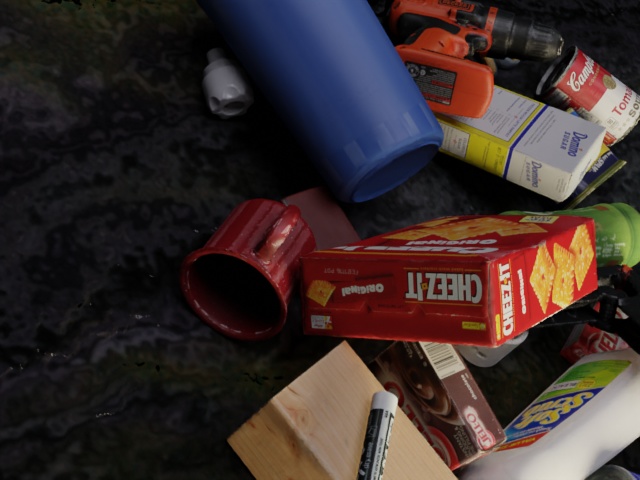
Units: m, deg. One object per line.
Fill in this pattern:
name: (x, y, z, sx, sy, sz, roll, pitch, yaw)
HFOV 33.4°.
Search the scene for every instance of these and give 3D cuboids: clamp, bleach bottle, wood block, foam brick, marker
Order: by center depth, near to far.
marker: (0.036, 0.161, 0.745, 0.020, 0.020, 0.121, 26, 51, -14)
wood block: (0.037, 0.193, 0.800, 0.206, 0.090, 0.090, 50, 50, 7)
bleach bottle: (0.198, 0.175, 0.898, 0.250, 0.103, 0.068, -29, 99, -40)
foam brick: (-0.006, 0.001, 0.919, 0.051, 0.053, 0.078, -24, 77, -39)
clamp: (0.269, 0.068, 0.964, 0.165, 0.036, 0.209, 21, 23, 26)

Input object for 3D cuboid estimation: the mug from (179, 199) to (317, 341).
mug: (-0.048, 0.013, 0.848, 0.093, 0.117, 0.081, 34, 44, -1)

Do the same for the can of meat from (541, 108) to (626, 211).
can of meat: (0.260, -0.083, 1.127, 0.084, 0.058, 0.101, 49, 49, 7)

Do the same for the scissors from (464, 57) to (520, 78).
scissors: (0.136, -0.245, 1.181, 0.201, 0.016, 0.096, 33, 50, -8)

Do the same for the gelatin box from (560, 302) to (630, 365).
gelatin box: (0.284, 0.102, 1.042, 0.073, 0.030, 0.089, 42, 48, 0)

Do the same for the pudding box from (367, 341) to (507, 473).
pudding box: (0.089, 0.134, 0.868, 0.039, 0.090, 0.113, -14, 69, -38)

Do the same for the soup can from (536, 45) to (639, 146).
soup can: (0.302, -0.160, 1.193, 0.102, 0.069, 0.068, 35, 50, -8)

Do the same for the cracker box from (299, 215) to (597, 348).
cracker box: (0.109, 0.026, 0.857, 0.213, 0.164, 0.072, -14, 102, -55)

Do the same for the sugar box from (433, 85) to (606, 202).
sugar box: (0.182, -0.106, 1.057, 0.176, 0.048, 0.093, 28, 47, 20)

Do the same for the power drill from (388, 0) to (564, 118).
power drill: (0.146, -0.186, 1.064, 0.184, 0.057, 0.187, 12, 32, 10)

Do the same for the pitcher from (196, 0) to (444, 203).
pitcher: (0.004, -0.155, 0.949, 0.148, 0.145, 0.243, -17, 71, -47)

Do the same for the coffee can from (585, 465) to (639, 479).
coffee can: (0.291, 0.258, 0.901, 0.140, 0.103, 0.102, 21, 53, -19)
